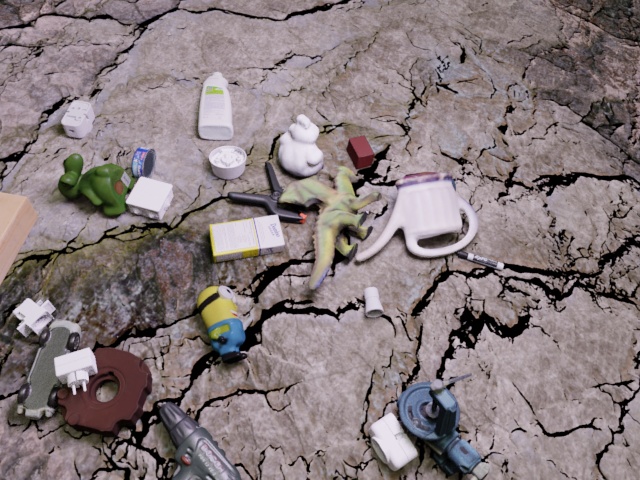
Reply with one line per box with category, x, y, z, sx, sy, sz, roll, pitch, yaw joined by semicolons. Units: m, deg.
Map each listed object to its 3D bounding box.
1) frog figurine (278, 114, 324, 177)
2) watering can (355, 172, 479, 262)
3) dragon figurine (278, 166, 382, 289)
frog figurine;-0.049;-0.252;1.400;0.124;0.156;0.139;-36;68;-23
watering can;0.243;-0.062;1.327;0.348;0.103;0.226;-8;83;-13
dragon figurine;0.004;-0.066;1.314;0.244;0.119;0.418;28;49;19
